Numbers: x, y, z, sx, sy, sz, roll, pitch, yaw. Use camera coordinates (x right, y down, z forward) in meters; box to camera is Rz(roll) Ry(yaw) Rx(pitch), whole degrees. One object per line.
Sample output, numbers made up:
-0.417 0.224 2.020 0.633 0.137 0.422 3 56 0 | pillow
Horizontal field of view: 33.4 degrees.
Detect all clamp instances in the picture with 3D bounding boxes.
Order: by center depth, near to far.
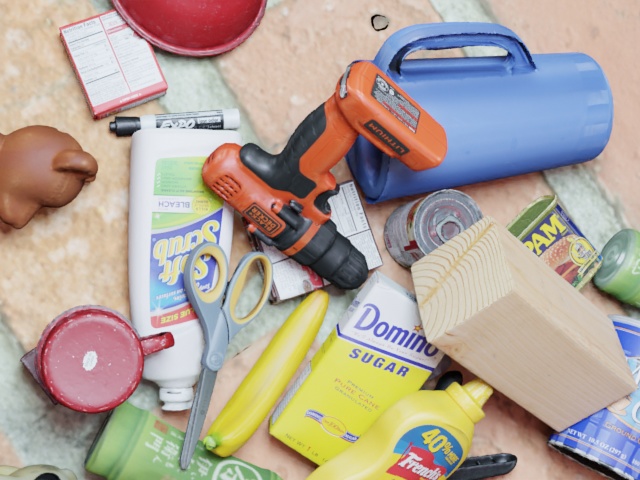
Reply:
0.106 0.221 1.017 0.171 0.039 0.120 -44 100 -3 | clamp

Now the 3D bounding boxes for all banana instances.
-0.048 0.129 0.970 0.037 0.070 0.197 36 55 -1 | banana

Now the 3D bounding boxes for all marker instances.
-0.136 -0.110 0.998 0.121 0.020 0.020 -5 87 -13 | marker

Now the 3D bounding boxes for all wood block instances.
0.183 0.079 0.953 0.091 0.090 0.205 -35 130 25 | wood block

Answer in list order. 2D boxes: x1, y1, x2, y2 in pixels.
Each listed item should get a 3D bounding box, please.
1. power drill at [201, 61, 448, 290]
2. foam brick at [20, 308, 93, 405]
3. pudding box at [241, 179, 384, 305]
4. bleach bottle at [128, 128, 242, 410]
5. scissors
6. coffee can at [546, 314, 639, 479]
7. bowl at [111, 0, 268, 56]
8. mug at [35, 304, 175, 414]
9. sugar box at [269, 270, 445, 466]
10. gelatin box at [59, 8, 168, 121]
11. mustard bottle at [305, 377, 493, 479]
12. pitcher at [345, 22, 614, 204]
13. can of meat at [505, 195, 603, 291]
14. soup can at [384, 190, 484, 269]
0.017 -0.049 0.910 0.184 0.188 0.057 38 36 -20 | power drill
-0.218 0.102 0.948 0.078 0.051 0.053 -38 95 -13 | foam brick
-0.007 0.001 1.009 0.113 0.039 0.090 -19 90 -15 | pudding box
-0.122 0.027 0.970 0.102 0.068 0.251 0 89 -19 | bleach bottle
-0.105 0.088 0.929 0.096 0.016 0.201 39 67 -27 | scissors
0.295 0.157 1.031 0.102 0.103 0.140 29 81 -9 | coffee can
-0.114 -0.254 0.978 0.161 0.055 0.162 5 77 -22 | bowl
-0.178 0.098 0.888 0.117 0.082 0.093 -11 89 -14 | mug
0.039 0.126 0.979 0.093 0.048 0.176 33 102 -8 | sugar box
-0.190 -0.165 0.984 0.073 0.030 0.089 -23 89 -13 | gelatin box
0.078 0.191 0.950 0.191 0.058 0.096 -41 125 -3 | mustard bottle
0.148 -0.121 1.001 0.242 0.149 0.145 -9 88 -16 | pitcher
0.216 0.020 1.047 0.102 0.057 0.084 -43 98 -11 | can of meat
0.105 -0.008 1.000 0.068 0.102 0.068 1 86 -12 | soup can
